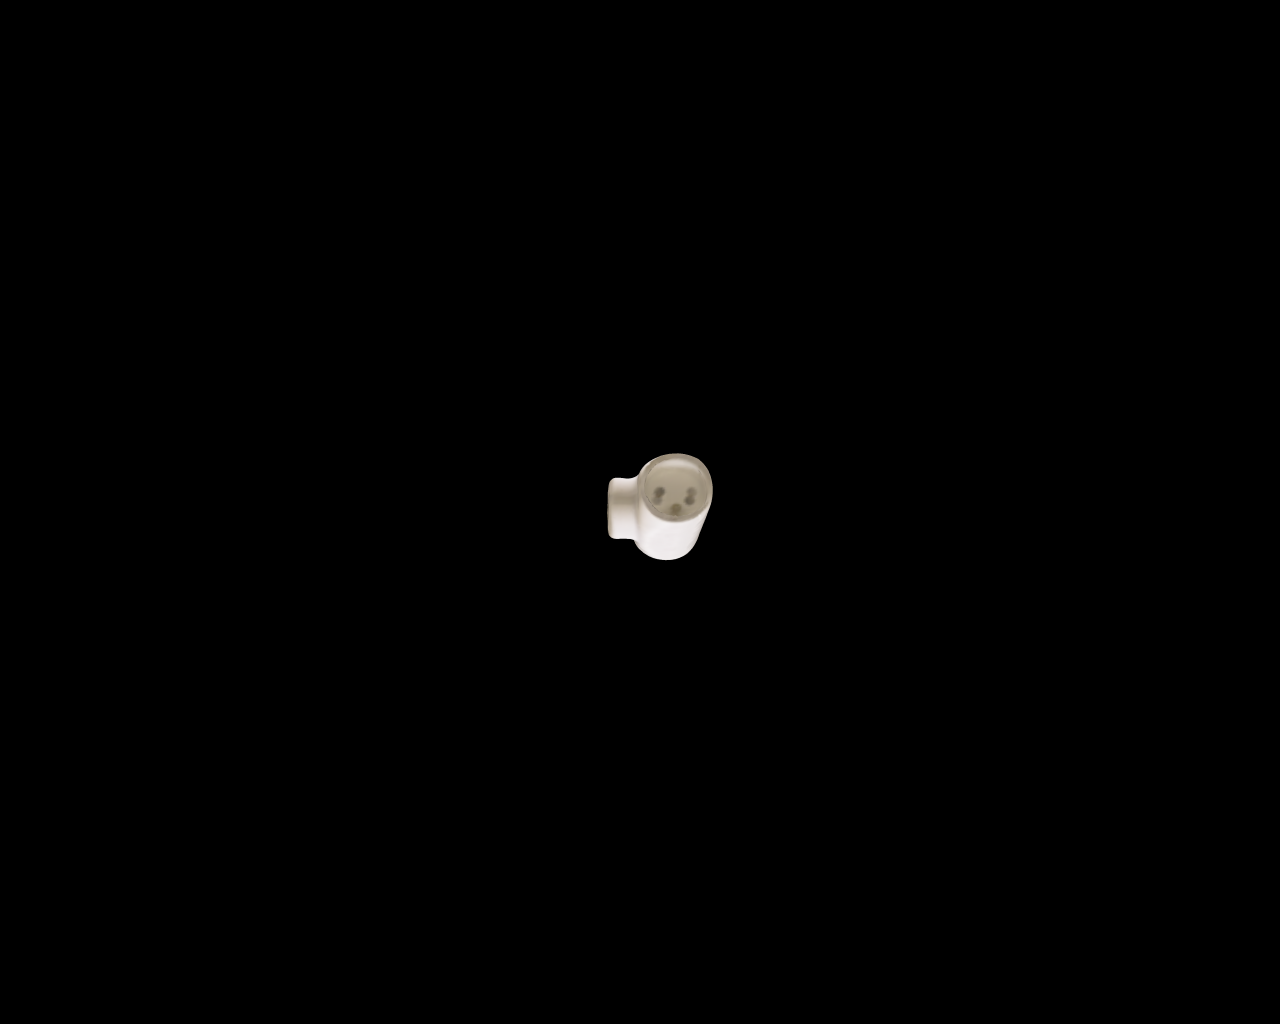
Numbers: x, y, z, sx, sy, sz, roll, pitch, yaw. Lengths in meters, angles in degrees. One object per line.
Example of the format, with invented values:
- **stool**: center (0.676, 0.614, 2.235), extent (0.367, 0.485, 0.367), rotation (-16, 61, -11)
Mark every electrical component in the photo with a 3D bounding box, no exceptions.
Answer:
- **electrical component**: center (0.001, -0.003, 0.650), extent (0.079, 0.044, 0.077), rotation (1, -19, -3)
